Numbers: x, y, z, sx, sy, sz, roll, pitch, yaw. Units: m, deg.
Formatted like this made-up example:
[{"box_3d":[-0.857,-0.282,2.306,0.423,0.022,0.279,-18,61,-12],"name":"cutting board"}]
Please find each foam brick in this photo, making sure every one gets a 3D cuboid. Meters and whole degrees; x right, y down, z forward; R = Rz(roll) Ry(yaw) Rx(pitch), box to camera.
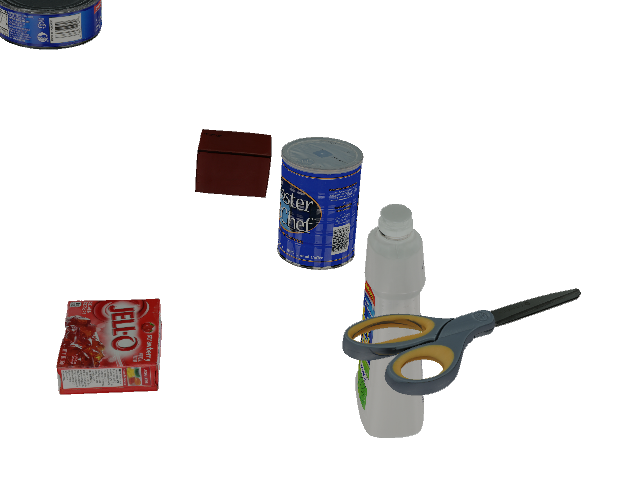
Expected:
[{"box_3d":[-0.092,-0.083,1.138,0.078,0.051,0.053,5,30,-3],"name":"foam brick"}]

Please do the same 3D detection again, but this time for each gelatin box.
[{"box_3d":[-0.159,0.079,0.815,0.073,0.030,0.089,-1,31,-5],"name":"gelatin box"}]

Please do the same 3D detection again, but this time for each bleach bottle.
[{"box_3d":[0.069,0.071,1.026,0.068,0.251,0.102,-3,37,-2],"name":"bleach bottle"}]

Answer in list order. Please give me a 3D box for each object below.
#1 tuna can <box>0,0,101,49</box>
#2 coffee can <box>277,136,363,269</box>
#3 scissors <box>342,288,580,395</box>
[{"box_3d":[-0.215,-0.183,0.842,0.086,0.034,0.086,4,35,-3],"name":"tuna can"},{"box_3d":[-0.002,-0.048,1.361,0.103,0.140,0.103,3,28,-2],"name":"coffee can"},{"box_3d":[0.118,0.072,0.784,0.201,0.016,0.096,-6,31,-12],"name":"scissors"}]
